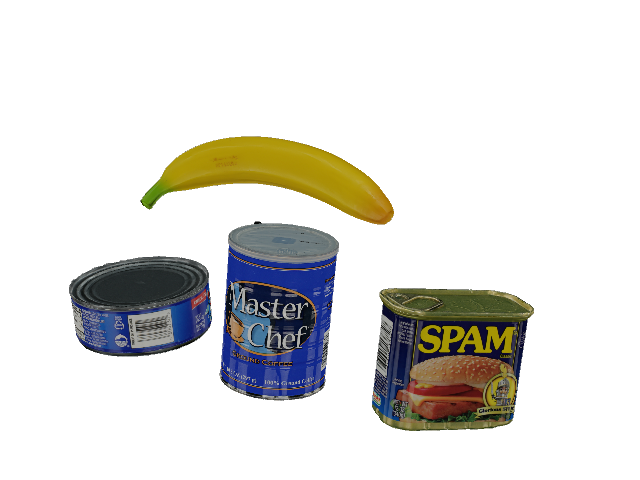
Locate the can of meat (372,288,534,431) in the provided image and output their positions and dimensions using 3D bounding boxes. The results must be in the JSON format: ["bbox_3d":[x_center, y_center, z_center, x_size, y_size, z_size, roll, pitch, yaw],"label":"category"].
[{"bbox_3d":[0.088,0.080,0.725,0.102,0.084,0.057,2,13,-17],"label":"can of meat"}]

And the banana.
[{"bbox_3d":[-0.038,-0.048,0.830,0.198,0.069,0.037,3,-19,12],"label":"banana"}]

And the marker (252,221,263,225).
[{"bbox_3d":[-0.069,0.032,1.209,0.020,0.121,0.020,0,33,0],"label":"marker"}]

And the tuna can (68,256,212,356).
[{"bbox_3d":[-0.110,0.040,0.660,0.086,0.034,0.086,-3,19,1],"label":"tuna can"}]

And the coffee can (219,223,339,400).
[{"bbox_3d":[-0.040,0.065,1.003,0.103,0.140,0.103,5,17,-2],"label":"coffee can"}]
